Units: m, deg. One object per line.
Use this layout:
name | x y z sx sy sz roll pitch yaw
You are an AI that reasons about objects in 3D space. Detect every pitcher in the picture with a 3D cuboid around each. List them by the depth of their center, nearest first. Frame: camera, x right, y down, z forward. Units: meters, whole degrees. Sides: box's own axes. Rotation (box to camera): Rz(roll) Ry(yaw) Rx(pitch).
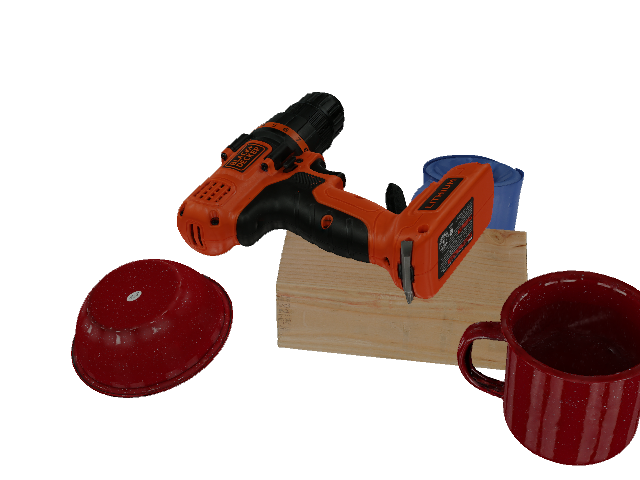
pitcher | 0.190 0.014 1.452 0.149 0.243 0.145 4 22 4

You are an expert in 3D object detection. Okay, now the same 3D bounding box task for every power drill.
power drill | 0.020 -0.037 0.740 0.188 0.057 0.184 15 44 28

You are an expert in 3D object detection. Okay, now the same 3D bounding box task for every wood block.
wood block | 0.070 0.044 0.928 0.206 0.090 0.090 5 -44 5

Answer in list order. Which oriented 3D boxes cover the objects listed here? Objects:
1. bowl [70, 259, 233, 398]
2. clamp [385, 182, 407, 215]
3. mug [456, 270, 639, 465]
bowl | -0.167 0.069 1.003 0.162 0.055 0.162 -10 42 9
clamp | 0.076 0.021 1.167 0.164 0.036 0.210 -15 50 -32
mug | 0.139 0.077 0.635 0.117 0.081 0.093 6 40 11
